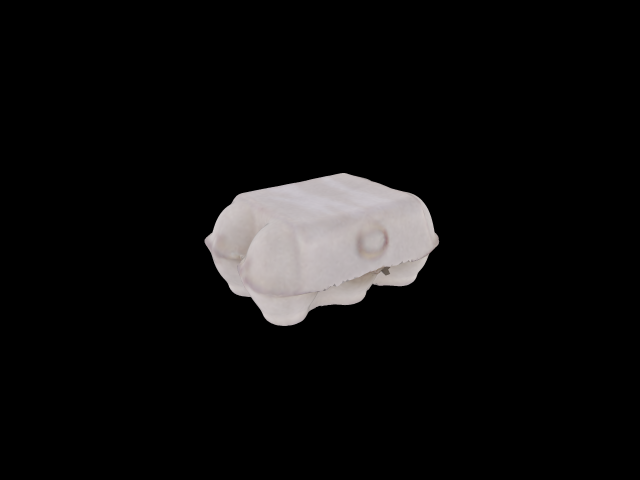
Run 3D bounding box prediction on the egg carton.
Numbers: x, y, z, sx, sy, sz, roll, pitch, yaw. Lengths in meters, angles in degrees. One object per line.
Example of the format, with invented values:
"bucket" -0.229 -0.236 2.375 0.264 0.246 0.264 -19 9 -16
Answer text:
"egg carton" 0.004 0.001 0.400 0.151 0.069 0.107 -16 27 -33
